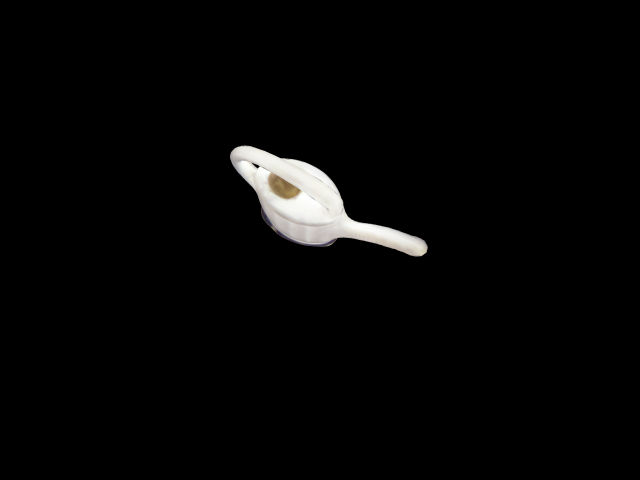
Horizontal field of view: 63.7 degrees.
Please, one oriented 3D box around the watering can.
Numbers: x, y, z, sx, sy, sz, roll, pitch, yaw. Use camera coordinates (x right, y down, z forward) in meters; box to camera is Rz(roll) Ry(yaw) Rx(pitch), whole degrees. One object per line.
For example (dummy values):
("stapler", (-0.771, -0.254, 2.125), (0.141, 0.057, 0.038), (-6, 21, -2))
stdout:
("watering can", (0.003, -0.043, 0.850), (0.349, 0.105, 0.221), (31, -13, 9))
